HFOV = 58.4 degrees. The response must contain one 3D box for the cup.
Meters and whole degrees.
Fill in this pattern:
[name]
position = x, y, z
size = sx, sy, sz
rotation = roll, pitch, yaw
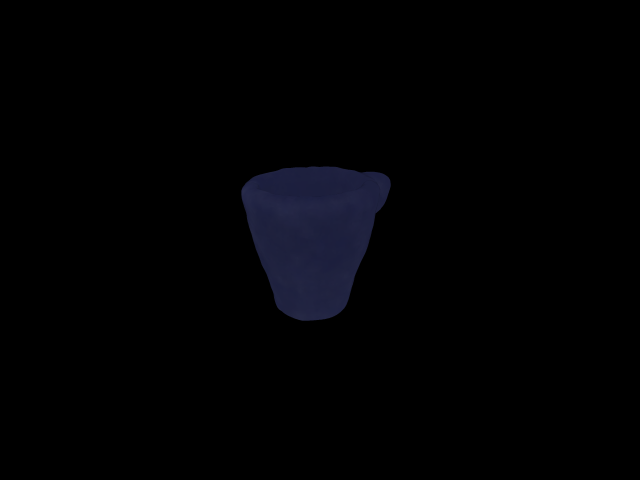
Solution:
[cup]
position = 0.004, 0.001, 0.400
size = 0.118, 0.095, 0.091
rotation = -17, 27, -38
